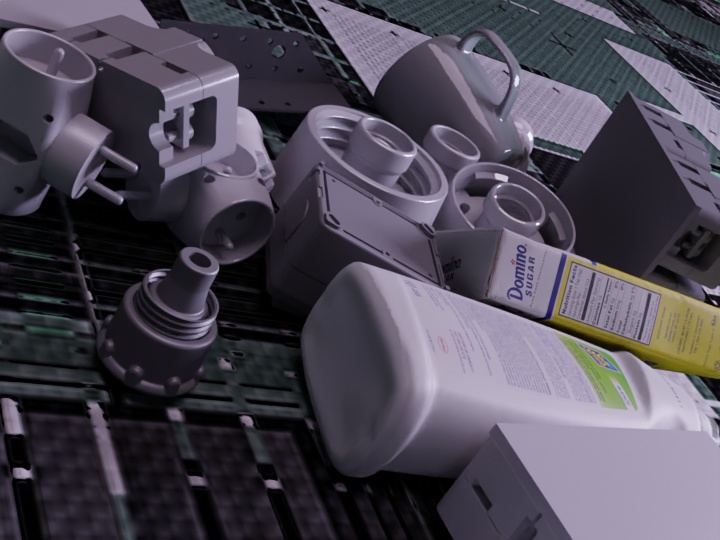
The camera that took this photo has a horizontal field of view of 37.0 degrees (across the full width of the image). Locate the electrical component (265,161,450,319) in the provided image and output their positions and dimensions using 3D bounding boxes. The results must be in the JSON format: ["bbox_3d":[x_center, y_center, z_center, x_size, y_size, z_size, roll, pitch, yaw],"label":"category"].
[{"bbox_3d":[0.000,0.000,0.574,0.096,0.061,0.061,29,28,-24],"label":"electrical component"}]

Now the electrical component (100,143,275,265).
[{"bbox_3d":[-0.095,-0.043,0.559,0.079,0.044,0.077,0,40,-40],"label":"electrical component"}]

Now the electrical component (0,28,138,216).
[{"bbox_3d":[-0.142,-0.059,0.502,0.079,0.077,0.043,31,27,-2],"label":"electrical component"}]

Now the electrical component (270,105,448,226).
[{"bbox_3d":[0.004,-0.059,0.666,0.108,0.060,0.108,24,29,-14],"label":"electrical component"}]

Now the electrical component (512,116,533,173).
[{"bbox_3d":[0.119,-0.097,0.868,0.040,0.040,0.046,27,34,-8],"label":"electrical component"}]

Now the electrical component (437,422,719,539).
[{"bbox_3d":[0.119,0.124,0.483,0.150,0.061,0.089,8,36,-37],"label":"electrical component"}]

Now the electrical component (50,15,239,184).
[{"bbox_3d":[-0.106,-0.088,0.534,0.089,0.050,0.056,28,38,29],"label":"electrical component"}]

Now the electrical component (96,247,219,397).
[{"bbox_3d":[-0.080,0.019,0.453,0.048,0.062,0.048,24,29,-14],"label":"electrical component"}]

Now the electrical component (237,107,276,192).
[{"bbox_3d":[-0.072,-0.066,0.625,0.040,0.040,0.046,8,41,-37],"label":"electrical component"}]

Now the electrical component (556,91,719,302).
[{"bbox_3d":[0.215,-0.040,0.798,0.060,0.105,0.186,23,29,-16],"label":"electrical component"}]

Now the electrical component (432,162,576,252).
[{"bbox_3d":[0.092,-0.023,0.719,0.099,0.064,0.099,15,43,-15],"label":"electrical component"}]

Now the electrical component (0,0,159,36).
[{"bbox_3d":[-0.208,-0.134,0.576,0.186,0.060,0.105,4,38,-41],"label":"electrical component"}]

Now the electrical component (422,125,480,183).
[{"bbox_3d":[0.056,-0.072,0.754,0.040,0.046,0.040,24,29,-14],"label":"electrical component"}]
